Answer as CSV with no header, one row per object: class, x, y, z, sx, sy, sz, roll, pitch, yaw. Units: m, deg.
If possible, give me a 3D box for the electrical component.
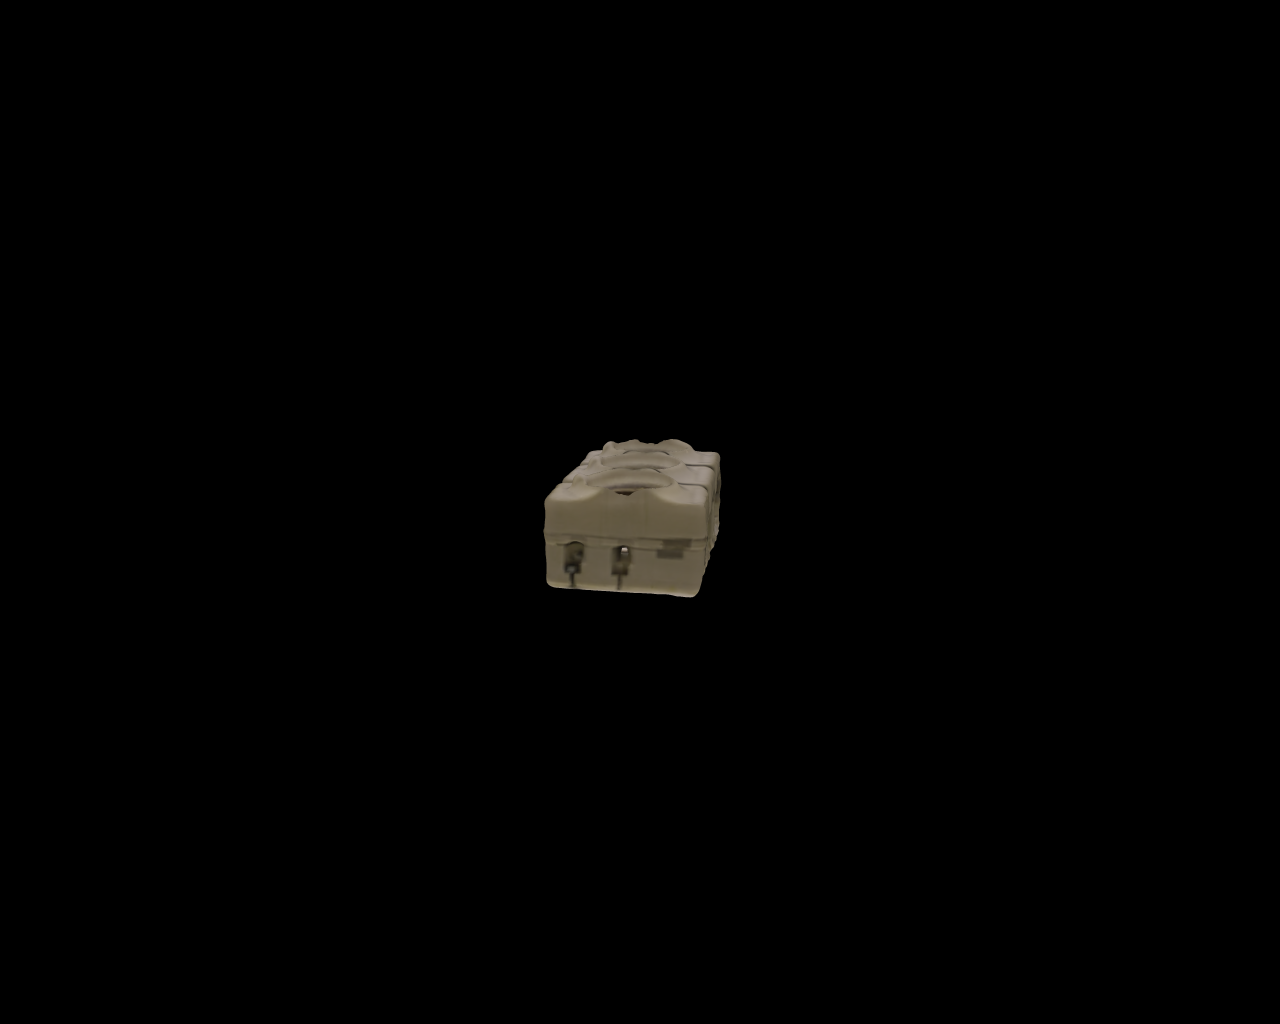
electrical component,0.001,-0.003,0.650,0.089,0.061,0.150,2,14,7
